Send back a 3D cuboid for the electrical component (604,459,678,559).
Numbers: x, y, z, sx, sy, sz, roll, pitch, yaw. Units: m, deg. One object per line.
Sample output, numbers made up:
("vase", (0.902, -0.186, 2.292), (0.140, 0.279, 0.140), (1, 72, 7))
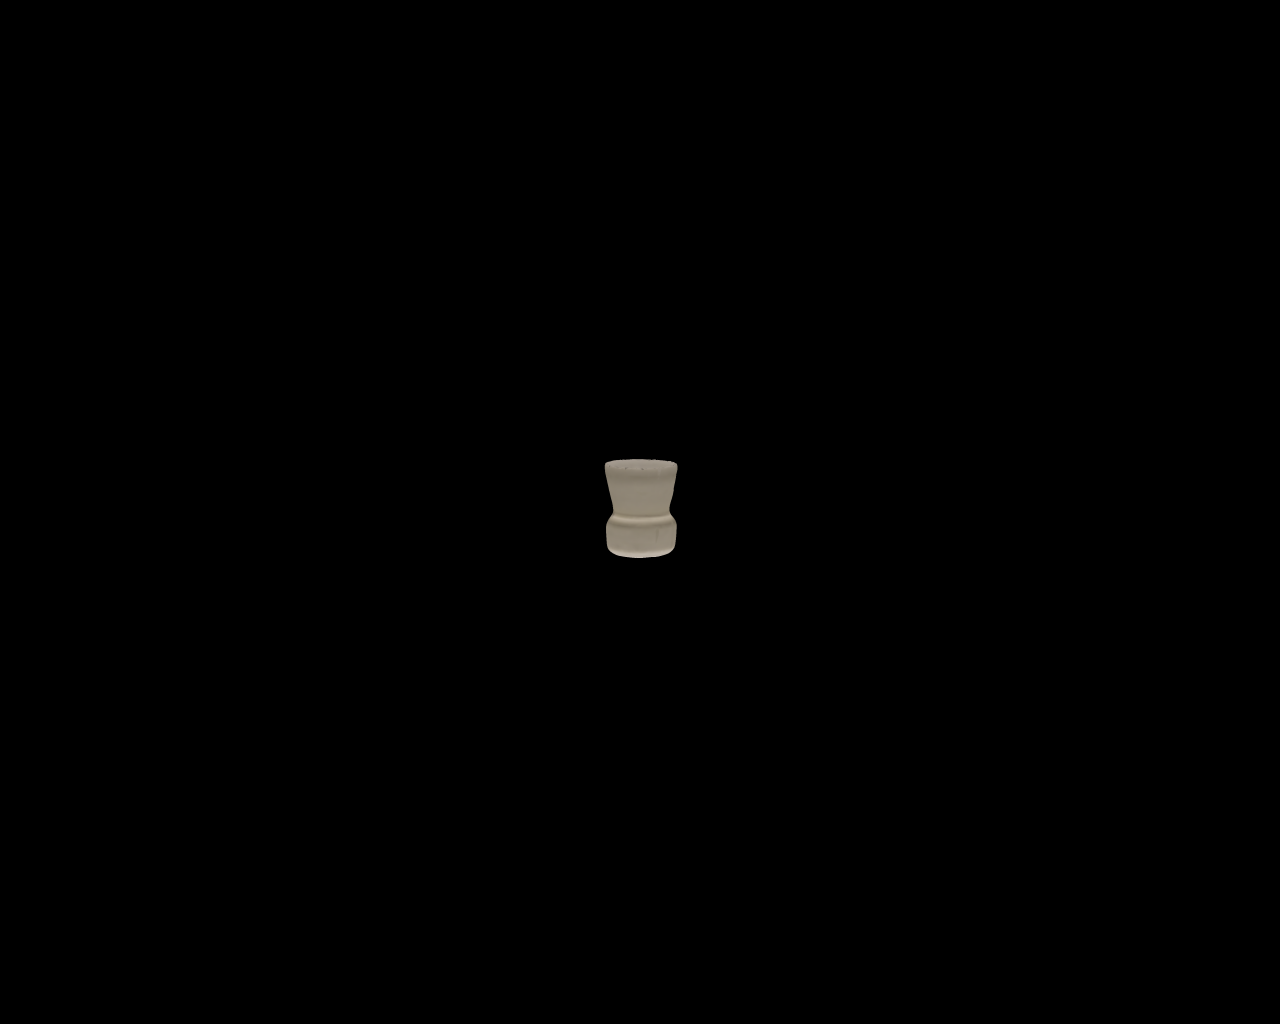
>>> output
("electrical component", (0.001, -0.003, 0.650), (0.045, 0.055, 0.045), (0, 9, 0))
